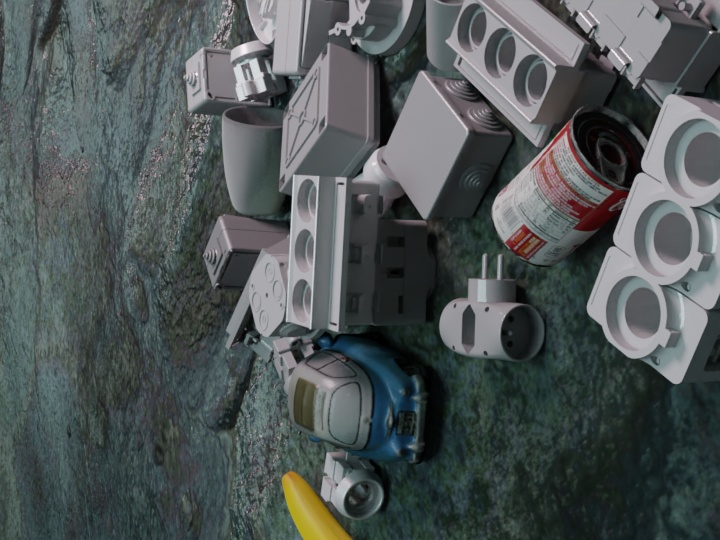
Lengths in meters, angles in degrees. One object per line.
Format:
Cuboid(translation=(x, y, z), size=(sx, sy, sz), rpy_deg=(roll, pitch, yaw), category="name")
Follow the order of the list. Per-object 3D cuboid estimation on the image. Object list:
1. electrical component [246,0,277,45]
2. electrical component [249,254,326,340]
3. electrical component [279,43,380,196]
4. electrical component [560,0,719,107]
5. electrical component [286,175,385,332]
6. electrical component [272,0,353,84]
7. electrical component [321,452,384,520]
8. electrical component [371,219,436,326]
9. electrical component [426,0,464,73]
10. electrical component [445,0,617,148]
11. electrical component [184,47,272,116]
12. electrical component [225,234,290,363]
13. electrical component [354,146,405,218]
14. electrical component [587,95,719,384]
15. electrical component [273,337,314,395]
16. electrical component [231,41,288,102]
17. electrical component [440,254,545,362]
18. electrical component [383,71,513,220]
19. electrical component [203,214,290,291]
Cuboid(translation=(-0.085, -0.283, 1.115), size=(0.099, 0.064, 0.099), rpy_deg=(-2, 88, 59), category="electrical component")
Cuboid(translation=(-0.061, 0.023, 0.963), size=(0.080, 0.051, 0.080), rpy_deg=(-1, 89, 59), category="electrical component")
Cuboid(translation=(-0.029, -0.134, 1.003), size=(0.108, 0.056, 0.108), rpy_deg=(-48, 33, 48), category="electrical component")
Cuboid(translation=(0.175, -0.170, 0.684), size=(0.078, 0.063, 0.121), rpy_deg=(-63, 40, 37), category="electrical component")
Cuboid(translation=(-0.020, -0.015, 0.883), size=(0.079, 0.063, 0.121), rpy_deg=(11, 99, 59), category="electrical component")
Cuboid(translation=(-0.043, -0.221, 1.048), size=(0.061, 0.062, 0.096), rpy_deg=(17, 104, 58), category="electrical component")
Cuboid(translation=(-0.007, 0.201, 1.001), size=(0.055, 0.048, 0.066), rpy_deg=(-145, 61, -62), category="electrical component")
Cuboid(translation=(0.000, 0.000, 0.974), size=(0.150, 0.062, 0.089), rpy_deg=(3, 93, 59), category="electrical component")
Cuboid(translation=(0.081, -0.210, 0.848), size=(0.077, 0.043, 0.079), rpy_deg=(83, -150, -61), category="electrical component")
Cuboid(translation=(0.123, -0.152, 0.771), size=(0.121, 0.063, 0.078), rpy_deg=(55, 134, 43), category="electrical component")
Cuboid(translation=(-0.154, -0.207, 1.198), size=(0.061, 0.096, 0.061), rpy_deg=(-17, 75, 58), category="electrical component")
Cuboid(translation=(-0.084, 0.033, 1.104), size=(0.063, 0.079, 0.121), rpy_deg=(40, 129, 15), category="electrical component")
Cuboid(translation=(0.020, -0.079, 0.958), size=(0.055, 0.045, 0.045), rpy_deg=(-48, 50, 47), category="electrical component")
Cuboid(translation=(0.202, -0.018, 0.640), size=(0.089, 0.062, 0.150), rpy_deg=(46, 128, 49), category="electrical component")
Cuboid(translation=(-0.060, 0.099, 1.084), size=(0.066, 0.048, 0.055), rpy_deg=(92, 155, -50), category="electrical component")
Cuboid(translation=(-0.111, -0.213, 1.155), size=(0.048, 0.066, 0.055), rpy_deg=(-17, 89, 28), category="electrical component")
Cuboid(translation=(0.101, 0.027, 0.824), size=(0.077, 0.043, 0.079), rpy_deg=(4, 93, 59), category="electrical component")
Cuboid(translation=(0.070, -0.100, 0.871), size=(0.099, 0.048, 0.099), rpy_deg=(60, 137, 40), category="electrical component")
Cuboid(translation=(-0.123, -0.019, 1.145), size=(0.061, 0.096, 0.061), rpy_deg=(-62, 37, 38), category="electrical component")
